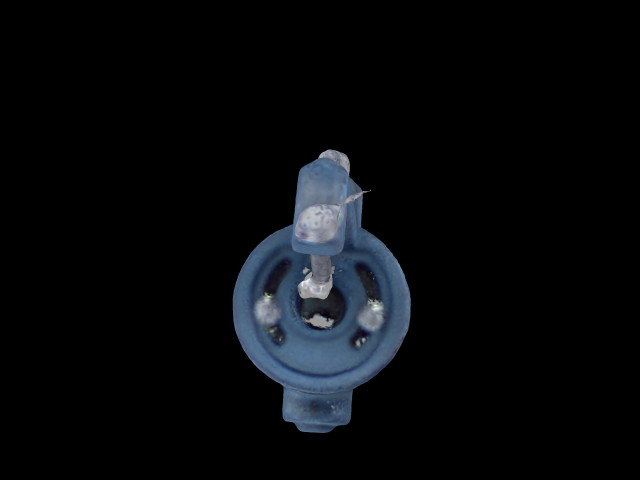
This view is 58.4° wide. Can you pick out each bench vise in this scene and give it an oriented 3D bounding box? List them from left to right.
[{"bbox_3d":[-0.008,0.004,0.398,0.121,0.220,0.207,-11,55,-8],"label":"bench vise"}]
